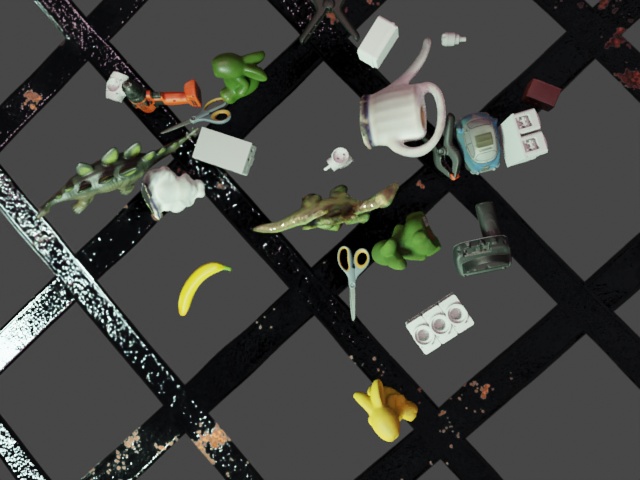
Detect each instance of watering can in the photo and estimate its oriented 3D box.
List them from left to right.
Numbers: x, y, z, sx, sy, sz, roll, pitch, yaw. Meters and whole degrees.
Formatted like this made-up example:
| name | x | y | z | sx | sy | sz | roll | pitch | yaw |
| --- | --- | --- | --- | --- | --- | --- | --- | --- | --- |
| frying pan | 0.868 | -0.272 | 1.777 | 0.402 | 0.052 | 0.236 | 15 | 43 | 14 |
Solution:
| name | x | y | z | sx | sy | sz | roll | pitch | yaw |
| --- | --- | --- | --- | --- | --- | --- | --- | --- | --- |
| watering can | 0.210 | -0.364 | 1.345 | 0.224 | 0.102 | 0.354 | -7 | 66 | 19 |

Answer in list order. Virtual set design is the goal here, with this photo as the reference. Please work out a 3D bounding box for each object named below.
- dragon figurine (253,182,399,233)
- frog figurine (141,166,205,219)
| name | x | y | z | sx | sy | sz | roll | pitch | yaw |
| --- | --- | --- | --- | --- | --- | --- | --- | --- | --- |
| dragon figurine | 0.004 | -0.066 | 1.303 | 0.409 | 0.244 | 0.122 | -18 | 93 | 5 |
| frog figurine | -0.410 | -0.144 | 1.439 | 0.161 | 0.123 | 0.136 | -28 | 109 | -26 |
